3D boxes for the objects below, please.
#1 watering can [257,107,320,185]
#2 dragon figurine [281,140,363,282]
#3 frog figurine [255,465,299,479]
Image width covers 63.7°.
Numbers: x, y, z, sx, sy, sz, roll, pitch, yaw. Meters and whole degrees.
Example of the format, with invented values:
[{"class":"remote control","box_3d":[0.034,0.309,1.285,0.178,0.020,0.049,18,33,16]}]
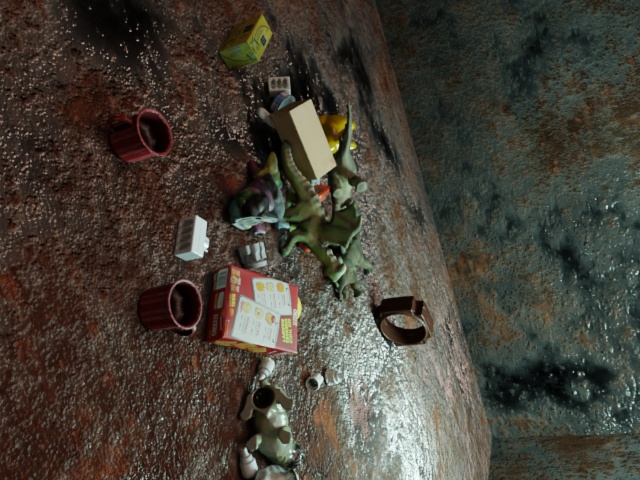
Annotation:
[{"class":"watering can","box_3d":[-0.074,-0.303,1.573,0.103,0.341,0.230,-10,40,26]},{"class":"dragon figurine","box_3d":[0.004,-0.072,1.433,0.243,0.405,0.124,3,17,20]},{"class":"frog figurine","box_3d":[-0.123,0.557,1.087,0.160,0.135,0.124,-10,23,-27]}]
